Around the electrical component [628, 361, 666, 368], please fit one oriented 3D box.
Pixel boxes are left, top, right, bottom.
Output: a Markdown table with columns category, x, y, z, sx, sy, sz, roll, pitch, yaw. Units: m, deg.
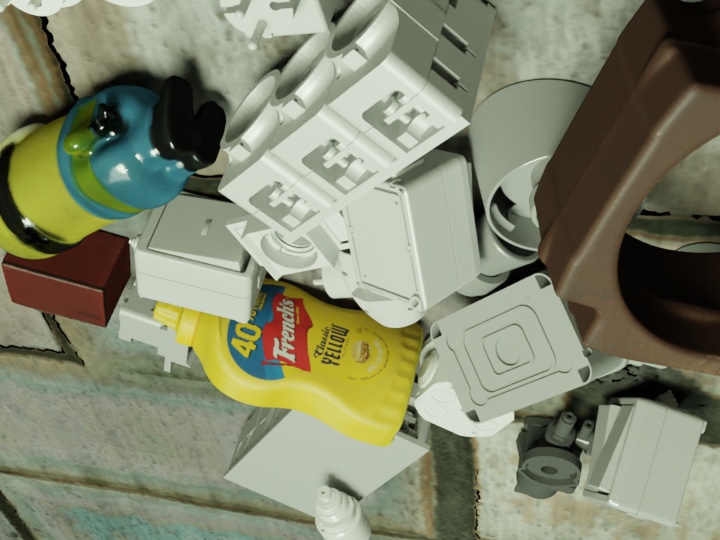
| category | x | y | z | sx | sy | sz | roll | pitch | yaw |
| --- | --- | --- | --- | --- | --- | --- | --- | --- | --- |
| electrical component | 0.204 | 0.045 | 0.714 | 0.062 | 0.048 | 0.048 | 16 | 143 | -12 |

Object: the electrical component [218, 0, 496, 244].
| category | x | y | z | sx | sy | sz | roll | pitch | yaw |
| --- | --- | --- | --- | --- | --- | --- | --- | --- | --- |
| electrical component | -0.007 | -0.092 | 0.577 | 0.062 | 0.089 | 0.150 | 35 | 139 | -23 |

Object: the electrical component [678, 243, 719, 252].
| category | x | y | z | sx | sy | sz | roll | pitch | yaw |
| --- | --- | --- | --- | --- | --- | --- | --- | --- | --- |
| electrical component | 0.217 | 0.019 | 0.672 | 0.055 | 0.047 | 0.055 | 10 | 143 | 8 |

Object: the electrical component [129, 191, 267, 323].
| category | x | y | z | sx | sy | sz | roll | pitch | yaw |
| --- | --- | --- | --- | --- | --- | --- | --- | --- | --- |
| electrical component | -0.112 | -0.014 | 0.737 | 0.096 | 0.061 | 0.061 | 14 | 143 | 3 |

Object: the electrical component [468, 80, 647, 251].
| category | x | y | z | sx | sy | sz | roll | pitch | yaw |
| --- | --- | --- | --- | --- | --- | --- | --- | --- | --- |
| electrical component | 0.114 | -0.057 | 0.619 | 0.099 | 0.064 | 0.099 | -1 | 144 | -1 |

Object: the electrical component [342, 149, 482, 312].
| category | x | y | z | sx | sy | sz | roll | pitch | yaw |
| --- | --- | --- | --- | --- | --- | --- | --- | --- | --- |
| electrical component | 0.031 | -0.035 | 0.640 | 0.062 | 0.061 | 0.096 | 20 | 130 | 45 |

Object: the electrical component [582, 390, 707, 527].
| category | x | y | z | sx | sy | sz | roll | pitch | yaw |
| --- | --- | --- | --- | --- | --- | --- | --- | --- | --- |
| electrical component | 0.205 | 0.131 | 0.786 | 0.061 | 0.096 | 0.062 | 19 | 172 | -4 |

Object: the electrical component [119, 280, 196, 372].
| category | x | y | z | sx | sy | sz | roll | pitch | yaw |
| --- | --- | --- | --- | --- | --- | --- | --- | --- | --- |
| electrical component | -0.153 | 0.038 | 0.834 | 0.064 | 0.042 | 0.081 | 18 | 142 | 0 |

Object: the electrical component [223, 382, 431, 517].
| category | x | y | z | sx | sy | sz | roll | pitch | yaw |
| --- | --- | --- | --- | --- | --- | --- | --- | --- | --- |
| electrical component | -0.027 | 0.137 | 0.898 | 0.105 | 0.060 | 0.186 | 26 | 142 | -13 |

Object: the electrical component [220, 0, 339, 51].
| category | x | y | z | sx | sy | sz | roll | pitch | yaw |
| --- | --- | --- | --- | --- | --- | --- | --- | --- | --- |
| electrical component | -0.047 | -0.143 | 0.538 | 0.047 | 0.076 | 0.065 | 0 | 140 | 20 |

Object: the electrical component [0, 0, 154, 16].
| category | x | y | z | sx | sy | sz | roll | pitch | yaw |
| --- | --- | --- | --- | --- | --- | --- | --- | --- | --- |
| electrical component | -0.166 | -0.159 | 0.562 | 0.138 | 0.073 | 0.052 | 3 | 141 | 16 |

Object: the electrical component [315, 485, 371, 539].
| category | x | y | z | sx | sy | sz | roll | pitch | yaw |
| --- | --- | --- | --- | --- | --- | --- | --- | --- | --- |
| electrical component | -0.018 | 0.204 | 0.895 | 0.040 | 0.040 | 0.078 | -1 | 139 | 21 |

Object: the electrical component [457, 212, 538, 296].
| category | x | y | z | sx | sy | sz | roll | pitch | yaw |
| --- | --- | --- | --- | --- | --- | --- | --- | --- | --- |
| electrical component | 0.082 | -0.013 | 0.683 | 0.045 | 0.045 | 0.055 | 30 | 141 | -17 |

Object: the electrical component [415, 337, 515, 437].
| category | x | y | z | sx | sy | sz | roll | pitch | yaw |
| --- | --- | --- | --- | --- | --- | --- | --- | --- | --- |
| electrical component | 0.081 | 0.083 | 0.800 | 0.080 | 0.051 | 0.080 | 10 | 142 | 8 |

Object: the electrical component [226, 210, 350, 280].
| category | x | y | z | sx | sy | sz | roll | pitch | yaw |
| --- | --- | --- | --- | --- | --- | --- | --- | --- | --- |
| electrical component | -0.038 | -0.033 | 0.684 | 0.081 | 0.063 | 0.042 | -10 | 135 | 30 |

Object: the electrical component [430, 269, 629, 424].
| category | x | y | z | sx | sy | sz | roll | pitch | yaw |
| --- | --- | --- | --- | --- | --- | --- | --- | --- | --- |
| electrical component | 0.113 | 0.047 | 0.711 | 0.113 | 0.057 | 0.078 | -30 | 81 | 43 |

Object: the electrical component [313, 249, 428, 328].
| category | x | y | z | sx | sy | sz | roll | pitch | yaw |
| --- | --- | --- | --- | --- | --- | --- | --- | --- | --- |
| electrical component | 0.000 | 0.000 | 0.729 | 0.079 | 0.043 | 0.077 | -4 | 139 | 24 |
